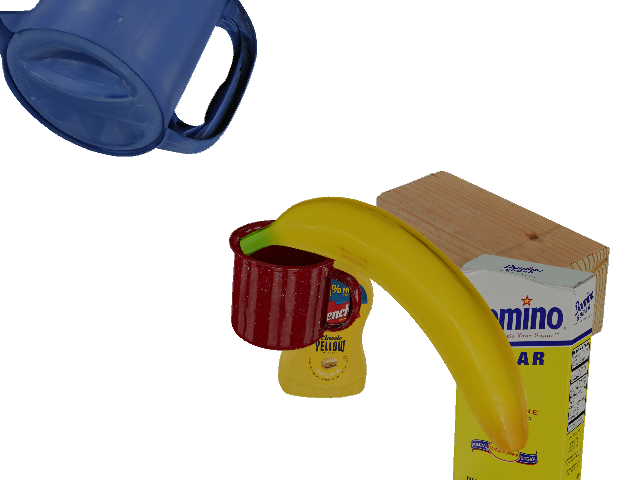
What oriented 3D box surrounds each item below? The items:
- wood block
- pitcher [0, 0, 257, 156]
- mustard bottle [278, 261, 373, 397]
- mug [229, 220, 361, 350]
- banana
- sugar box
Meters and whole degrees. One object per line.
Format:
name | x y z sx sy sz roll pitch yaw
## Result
wood block | 0.150 0.019 0.975 0.090 0.090 0.206 -21 34 -30
pitcher | -0.129 -0.189 0.850 0.145 0.242 0.149 6 -36 26
mustard bottle | 0.009 0.074 1.167 0.096 0.192 0.058 2 14 -12
mug | -0.021 0.041 0.887 0.117 0.081 0.093 14 26 17
banana | 0.048 0.032 0.594 0.198 0.070 0.037 38 25 16
sugar box | 0.148 0.105 0.789 0.093 0.176 0.048 10 20 36
